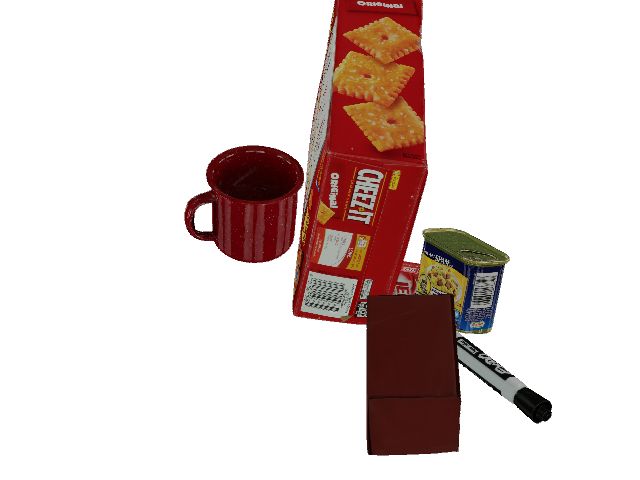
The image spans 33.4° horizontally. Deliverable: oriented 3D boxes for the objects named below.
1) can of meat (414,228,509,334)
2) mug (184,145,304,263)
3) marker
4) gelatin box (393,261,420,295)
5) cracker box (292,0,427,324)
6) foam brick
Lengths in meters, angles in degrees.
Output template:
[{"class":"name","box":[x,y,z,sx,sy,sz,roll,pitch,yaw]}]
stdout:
[{"class":"can of meat","box":[0.147,0.043,1.132,0.057,0.084,0.102,-3,21,-31]},{"class":"mug","box":[-0.075,-0.030,1.030,0.117,0.081,0.093,-16,44,-22]},{"class":"marker","box":[0.130,0.101,0.800,0.020,0.020,0.121,0,23,-33]},{"class":"gelatin box","box":[0.103,0.069,1.339,0.073,0.089,0.030,10,31,27]},{"class":"cracker box","box":[0.030,-0.071,0.774,0.072,0.213,0.164,8,-44,-3]},{"class":"foam brick","box":[0.052,0.075,0.603,0.051,0.053,0.078,0,44,3]}]
